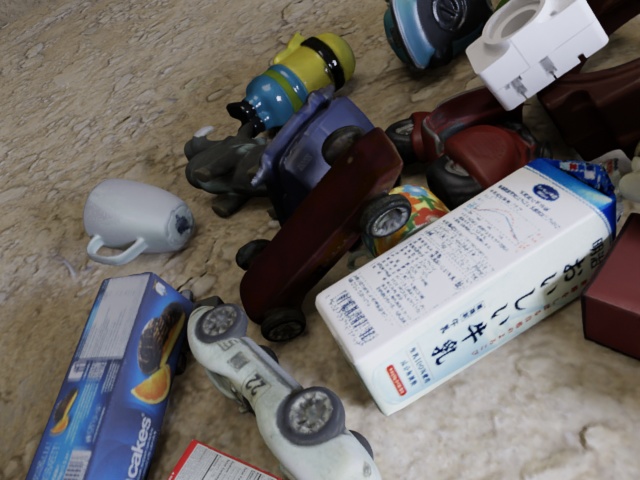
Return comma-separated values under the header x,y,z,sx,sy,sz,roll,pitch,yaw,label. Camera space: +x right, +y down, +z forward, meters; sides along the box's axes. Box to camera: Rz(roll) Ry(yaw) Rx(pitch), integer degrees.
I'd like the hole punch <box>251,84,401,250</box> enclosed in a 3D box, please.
x,y,z,sx,sy,sz,roll,pitch,yaw,label
0.012,-0.065,0.512,0.092,0.115,0.142,20,59,31,hole punch

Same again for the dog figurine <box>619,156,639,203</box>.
x,y,z,sx,sy,sz,roll,pitch,yaw,label
0.290,-0.083,0.314,0.173,0.121,0.190,9,41,42,dog figurine

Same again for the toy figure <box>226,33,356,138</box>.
x,y,z,sx,sy,sz,roll,pitch,yaw,label
-0.031,-0.195,0.691,0.089,0.082,0.180,30,61,34,toy figure

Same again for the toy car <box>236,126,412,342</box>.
x,y,z,sx,sy,sz,roll,pitch,yaw,label
-0.001,-0.001,0.433,0.202,0.053,0.089,-49,48,29,toy car

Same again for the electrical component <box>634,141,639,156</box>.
x,y,z,sx,sy,sz,roll,pitch,yaw,label
0.277,-0.075,0.381,0.078,0.102,0.045,-60,27,11,electrical component

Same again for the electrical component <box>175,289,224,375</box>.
x,y,z,sx,sy,sz,roll,pitch,yaw,label
-0.114,0.078,0.497,0.063,0.021,0.094,-20,40,9,electrical component

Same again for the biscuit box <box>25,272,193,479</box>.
x,y,z,sx,sy,sz,roll,pitch,yaw,label
-0.162,0.127,0.423,0.059,0.062,0.203,-9,54,24,biscuit box

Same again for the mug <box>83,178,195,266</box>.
x,y,z,sx,sy,sz,roll,pitch,yaw,label
-0.204,-0.017,0.601,0.107,0.080,0.109,7,44,23,mug

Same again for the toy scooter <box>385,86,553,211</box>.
x,y,z,sx,sy,sz,roll,pitch,yaw,label
0.147,-0.088,0.490,0.135,0.075,0.184,-26,36,0,toy scooter

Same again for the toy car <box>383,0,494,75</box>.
x,y,z,sx,sy,sz,roll,pitch,yaw,label
0.135,-0.277,0.670,0.162,0.109,0.103,-36,23,-22,toy car

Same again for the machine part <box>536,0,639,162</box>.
x,y,z,sx,sy,sz,roll,pitch,yaw,label
0.277,-0.178,0.449,0.201,0.087,0.201,-32,36,29,machine part

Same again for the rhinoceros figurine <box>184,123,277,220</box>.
x,y,z,sx,sy,sz,roll,pitch,yaw,label
-0.089,-0.087,0.614,0.191,0.073,0.112,11,55,36,rhinoceros figurine

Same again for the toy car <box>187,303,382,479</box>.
x,y,z,sx,sy,sz,roll,pitch,yaw,label
-0.034,0.111,0.379,0.056,0.073,0.202,-42,43,-17,toy car

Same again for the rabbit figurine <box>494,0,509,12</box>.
x,y,z,sx,sy,sz,roll,pitch,yaw,label
0.279,-0.280,0.600,0.170,0.121,0.159,-45,33,14,rabbit figurine
